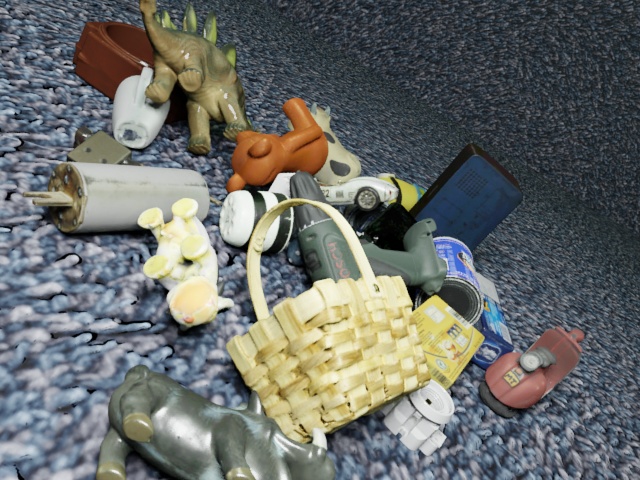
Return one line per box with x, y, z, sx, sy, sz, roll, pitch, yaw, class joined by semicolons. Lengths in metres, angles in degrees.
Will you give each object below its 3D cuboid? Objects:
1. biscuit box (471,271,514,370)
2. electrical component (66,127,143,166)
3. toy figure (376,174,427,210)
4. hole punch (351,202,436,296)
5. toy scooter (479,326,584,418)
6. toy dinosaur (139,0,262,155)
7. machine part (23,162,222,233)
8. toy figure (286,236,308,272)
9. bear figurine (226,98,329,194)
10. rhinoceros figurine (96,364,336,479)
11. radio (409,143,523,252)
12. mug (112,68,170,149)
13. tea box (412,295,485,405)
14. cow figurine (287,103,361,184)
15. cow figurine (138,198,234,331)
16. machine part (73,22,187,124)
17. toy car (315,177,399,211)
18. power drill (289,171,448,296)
0.265;0.127;0.894;0.059;0.062;0.203;32;26;-6;biscuit box
-0.275;-0.099;0.689;0.102;0.045;0.078;30;54;-3;electrical component
0.180;-0.085;1.149;0.180;0.082;0.089;22;25;-28;toy figure
0.103;0.017;0.866;0.116;0.092;0.142;-42;97;-25;hole punch
0.313;0.181;0.772;0.184;0.135;0.075;1;42;-47;toy scooter
-0.175;-0.247;0.876;0.470;0.105;0.198;62;22;-68;toy dinosaur
-0.216;-0.049;0.626;0.079;0.079;0.243;46;29;24;machine part
-0.004;-0.002;0.818;0.064;0.057;0.154;20;23;17;toy figure
-0.079;-0.143;0.839;0.196;0.120;0.132;-14;58;-49;bear figurine
-0.078;0.166;0.424;0.190;0.073;0.112;27;16;-10;rhinoceros figurine
0.261;-0.053;1.017;0.131;0.229;0.073;35;29;-7;radio
-0.265;-0.192;0.795;0.081;0.109;0.107;18;40;-23;mug
0.145;0.145;0.714;0.098;0.068;0.169;43;28;19;tea box
0.005;-0.181;1.059;0.195;0.127;0.085;48;25;22;cow figurine
-0.137;0.039;0.568;0.068;0.098;0.167;-21;46;-5;cow figurine
-0.308;-0.301;0.953;0.201;0.087;0.201;36;25;2;machine part
0.027;-0.075;0.876;0.202;0.056;0.073;-2;9;18;toy car
0.069;0.007;0.747;0.207;0.086;0.232;2;64;-34;power drill
